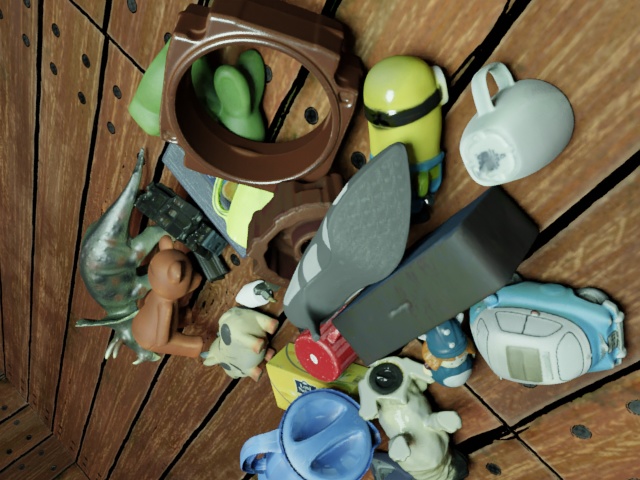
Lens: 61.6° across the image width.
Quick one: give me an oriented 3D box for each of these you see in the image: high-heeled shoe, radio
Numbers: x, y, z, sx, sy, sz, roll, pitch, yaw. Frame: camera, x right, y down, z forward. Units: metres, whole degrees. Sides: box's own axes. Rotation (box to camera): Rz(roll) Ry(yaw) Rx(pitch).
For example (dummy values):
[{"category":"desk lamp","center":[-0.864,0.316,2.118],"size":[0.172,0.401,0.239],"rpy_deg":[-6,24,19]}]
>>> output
[{"category":"high-heeled shoe","center":[0.027,0.000,0.589],"size":[0.086,0.145,0.248],"rpy_deg":[23,107,-13]},{"category":"radio","center":[0.121,0.042,0.592],"size":[0.073,0.131,0.229],"rpy_deg":[50,137,3]}]

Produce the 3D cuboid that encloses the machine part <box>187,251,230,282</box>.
[{"category":"machine part","center":[-0.217,0.045,0.959],"size":[0.139,0.039,0.084],"rpy_deg":[-18,109,44]}]

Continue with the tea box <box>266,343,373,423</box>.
[{"category":"tea box","center":[0.003,0.240,0.869],"size":[0.170,0.068,0.098],"rpy_deg":[8,122,39]}]

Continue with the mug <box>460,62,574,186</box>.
[{"category":"mug","center":[0.167,-0.101,0.478],"size":[0.081,0.107,0.109],"rpy_deg":[-10,111,43]}]

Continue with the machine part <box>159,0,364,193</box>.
[{"category":"machine part","center":[-0.068,-0.154,0.595],"size":[0.201,0.087,0.201],"rpy_deg":[15,133,-10]}]

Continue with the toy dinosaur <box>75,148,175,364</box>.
[{"category":"toy dinosaur","center":[-0.369,0.043,0.977],"size":[0.131,0.192,0.404],"rpy_deg":[20,129,29]}]

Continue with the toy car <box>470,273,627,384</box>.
[{"category":"toy car","center":[0.225,0.104,0.565],"size":[0.162,0.103,0.109],"rpy_deg":[7,121,40]}]

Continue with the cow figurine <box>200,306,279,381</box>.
[{"category":"cow figurine","center":[-0.146,0.186,0.947],"size":[0.127,0.085,0.194],"rpy_deg":[28,142,13]}]

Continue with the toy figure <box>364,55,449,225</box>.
[{"category":"toy figure","center":[0.088,-0.099,0.561],"size":[0.082,0.089,0.179],"rpy_deg":[15,123,25]}]

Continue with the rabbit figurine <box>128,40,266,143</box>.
[{"category":"rabbit figurine","center":[-0.133,-0.184,0.708],"size":[0.170,0.121,0.159],"rpy_deg":[39,131,-11]}]

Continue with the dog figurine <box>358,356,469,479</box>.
[{"category":"dog figurine","center":[0.131,0.266,0.768],"size":[0.190,0.121,0.172],"rpy_deg":[68,-177,-47]}]

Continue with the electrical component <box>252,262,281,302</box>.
[{"category":"electrical component","center":[-0.070,0.050,0.826],"size":[0.078,0.045,0.102],"rpy_deg":[54,137,-3]}]

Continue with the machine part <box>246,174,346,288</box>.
[{"category":"machine part","center":[-0.001,-0.002,0.658],"size":[0.179,0.056,0.179],"rpy_deg":[-4,141,-3]}]

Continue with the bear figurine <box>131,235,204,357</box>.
[{"category":"bear figurine","center":[-0.248,0.098,0.930],"size":[0.120,0.132,0.195],"rpy_deg":[49,119,45]}]

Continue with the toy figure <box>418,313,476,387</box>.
[{"category":"toy figure","center":[0.154,0.133,0.638],"size":[0.058,0.064,0.154],"rpy_deg":[34,165,29]}]

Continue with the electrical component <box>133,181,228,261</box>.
[{"category":"electrical component","center":[-0.211,-0.025,0.854],"size":[0.134,0.058,0.114],"rpy_deg":[34,175,19]}]

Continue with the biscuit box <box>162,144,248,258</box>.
[{"category":"biscuit box","center":[-0.148,-0.073,0.804],"size":[0.202,0.059,0.063],"rpy_deg":[50,138,3]}]

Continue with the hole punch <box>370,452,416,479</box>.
[{"category":"hole punch","center":[0.130,0.407,0.867],"size":[0.116,0.092,0.142],"rpy_deg":[-10,109,13]}]
